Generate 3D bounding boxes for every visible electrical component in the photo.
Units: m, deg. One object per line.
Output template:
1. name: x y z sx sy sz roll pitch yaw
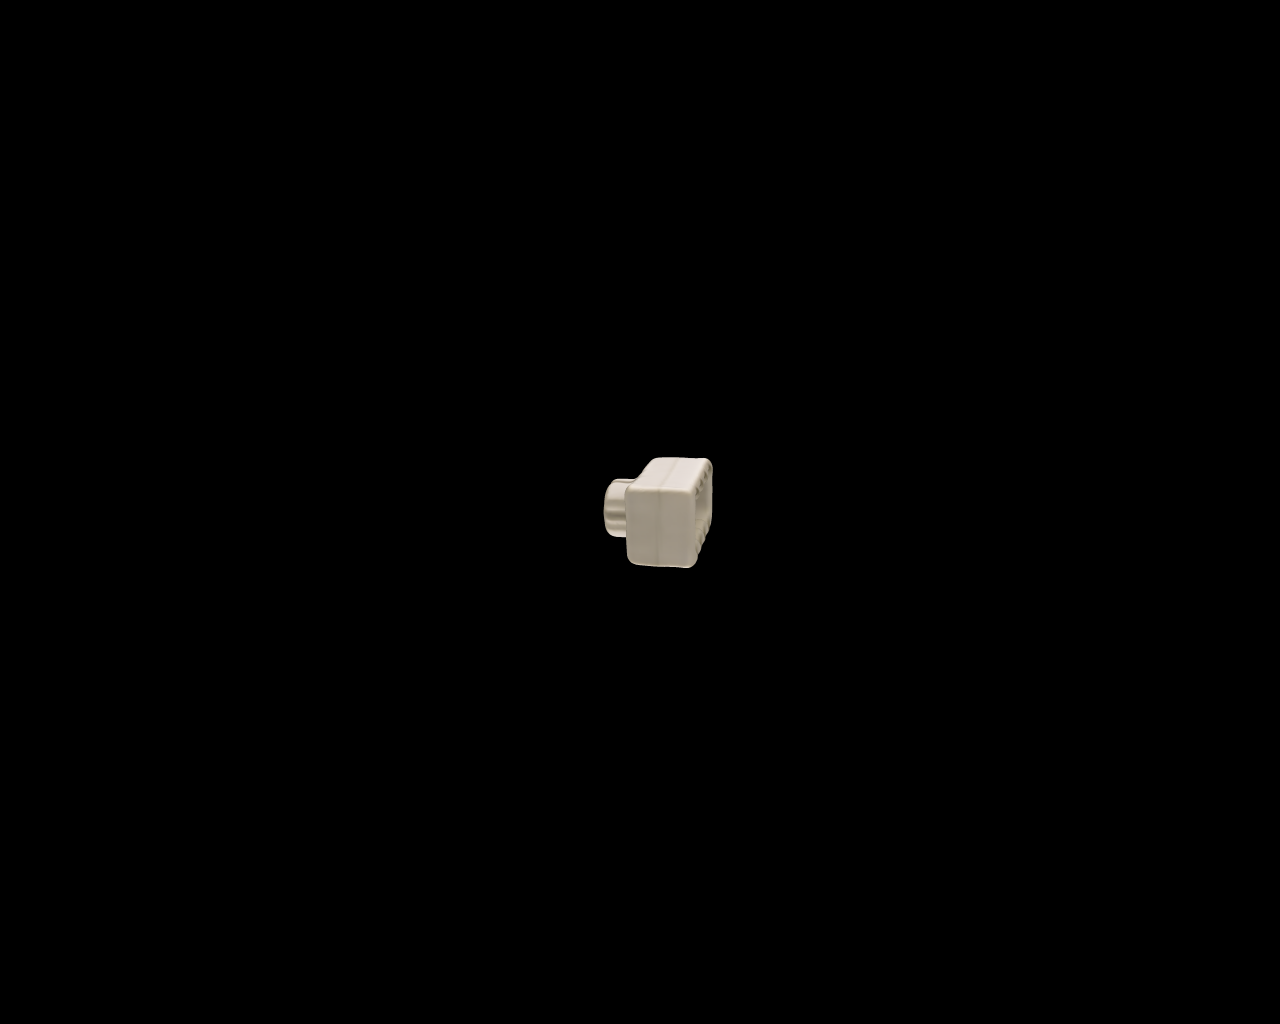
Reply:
1. electrical component: 0.001 -0.003 0.650 0.076 0.047 0.083 3 16 11
